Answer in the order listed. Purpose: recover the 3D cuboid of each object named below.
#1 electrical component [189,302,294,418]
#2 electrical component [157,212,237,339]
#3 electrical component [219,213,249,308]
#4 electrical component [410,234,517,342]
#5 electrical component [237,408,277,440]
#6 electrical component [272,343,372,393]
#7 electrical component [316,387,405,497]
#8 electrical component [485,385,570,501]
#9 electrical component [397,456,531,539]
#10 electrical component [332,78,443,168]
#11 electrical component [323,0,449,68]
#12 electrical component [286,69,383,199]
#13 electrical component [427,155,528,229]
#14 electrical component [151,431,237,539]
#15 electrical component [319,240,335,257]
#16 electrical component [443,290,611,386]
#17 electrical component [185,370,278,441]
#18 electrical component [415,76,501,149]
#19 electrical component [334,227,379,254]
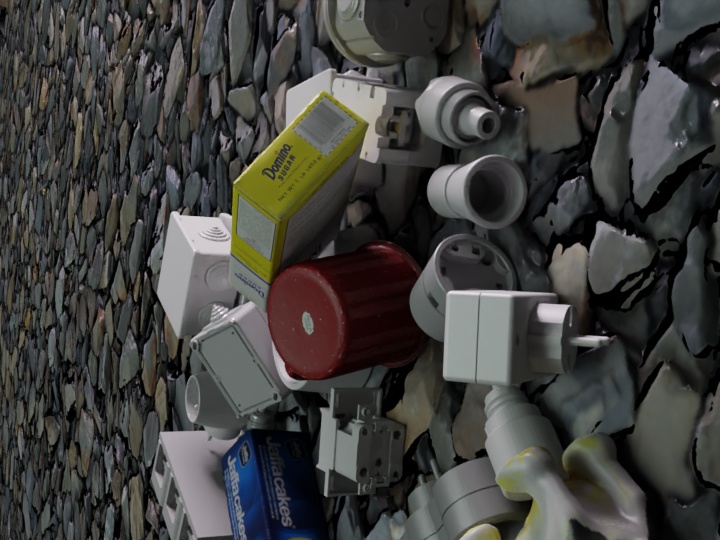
[{"bbox_3d":[-0.094,0.067,0.922,0.062,0.061,0.096,-27,99,38],"label":"electrical component"},{"bbox_3d":[-0.146,0.005,0.981,0.099,0.048,0.099,50,132,54],"label":"electrical component"},{"bbox_3d":[-0.099,-0.003,1.001,0.100,0.048,0.099,21,107,63],"label":"electrical component"},{"bbox_3d":[0.062,0.013,0.664,0.047,0.055,0.055,123,141,-52],"label":"electrical component"},{"bbox_3d":[-0.092,0.157,0.984,0.040,0.040,0.078,-147,62,-61],"label":"electrical component"},{"bbox_3d":[-0.036,0.046,0.855,0.108,0.060,0.108,-10,79,64],"label":"electrical component"},{"bbox_3d":[0.002,0.129,0.792,0.064,0.042,0.081,8,95,60],"label":"electrical component"},{"bbox_3d":[0.090,0.094,0.612,0.040,0.040,0.078,-61,36,43],"label":"electrical component"},{"bbox_3d":[0.053,0.154,0.671,0.138,0.052,0.073,-61,36,42],"label":"electrical component"},{"bbox_3d":[0.021,-0.103,0.753,0.089,0.056,0.050,-149,64,-61],"label":"electrical component"},{"bbox_3d":[0.019,-0.180,0.739,0.051,0.080,0.080,12,98,59],"label":"electrical component"},{"bbox_3d":[-0.020,-0.104,0.847,0.100,0.048,0.099,-6,82,64],"label":"electrical component"},{"bbox_3d":[0.069,-0.049,0.669,0.065,0.044,0.044,-168,81,-69],"label":"electrical component"},{"bbox_3d":[-0.134,0.220,1.007,0.150,0.089,0.061,53,134,53],"label":"electrical component"},{"bbox_3d":[-0.052,-0.014,0.907,0.055,0.047,0.055,-8,81,64],"label":"electrical component"},{"bbox_3d":[0.095,0.036,0.580,0.076,0.083,0.047,3,90,26],"label":"electrical component"},{"bbox_3d":[-0.125,0.132,1.011,0.044,0.077,0.079,63,142,44],"label":"electrical component"},{"bbox_3d":[0.065,-0.097,0.677,0.062,0.043,0.043,37,121,58],"label":"electrical component"},{"bbox_3d":[0.000,0.000,0.814,0.035,0.035,0.061,-33,61,59],"label":"electrical component"}]
